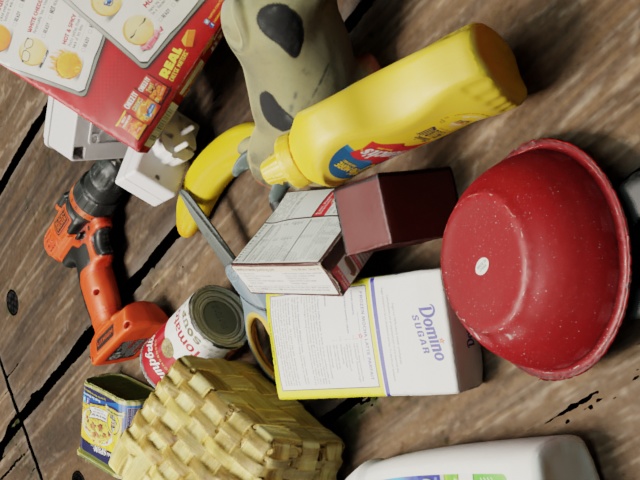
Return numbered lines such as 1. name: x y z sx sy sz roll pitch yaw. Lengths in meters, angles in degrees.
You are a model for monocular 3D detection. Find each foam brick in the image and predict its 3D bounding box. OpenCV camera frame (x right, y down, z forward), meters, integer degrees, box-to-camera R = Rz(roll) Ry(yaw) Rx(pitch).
1. foam brick: 0.057 -0.021 0.784 0.053 0.078 0.051 -18 83 49

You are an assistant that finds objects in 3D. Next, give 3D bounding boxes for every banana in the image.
1. banana: -0.082 -0.061 0.962 0.198 0.037 0.069 -24 75 47

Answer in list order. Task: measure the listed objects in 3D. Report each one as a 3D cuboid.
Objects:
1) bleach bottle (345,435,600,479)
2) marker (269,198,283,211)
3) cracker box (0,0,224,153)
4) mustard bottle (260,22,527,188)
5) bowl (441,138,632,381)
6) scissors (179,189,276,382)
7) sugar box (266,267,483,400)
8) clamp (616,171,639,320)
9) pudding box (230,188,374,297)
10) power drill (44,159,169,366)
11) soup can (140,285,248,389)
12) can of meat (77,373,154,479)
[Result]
1. bleach bottle: 0.093 0.206 0.789 0.251 0.067 0.102 -23 78 49
2. marker: -0.016 0.015 0.913 0.020 0.020 0.121 -38 67 44
3. cracker box: -0.198 -0.199 0.926 0.213 0.072 0.164 33 92 -1
4. mustard bottle: 0.041 -0.083 0.737 0.192 0.096 0.058 -23 80 25
5. bowl: 0.127 0.014 0.700 0.162 0.055 0.162 7 98 62
6. scissors: -0.058 0.029 0.945 0.096 0.016 0.202 -28 83 40
7. sugar box: 0.039 0.074 0.828 0.177 0.048 0.093 -8 89 38
8. clamp: 0.223 -0.030 0.628 0.210 0.036 0.164 -49 56 43
9. pudding box: -0.005 0.001 0.846 0.114 0.090 0.039 -3 133 49
10. power drill: -0.219 0.022 1.113 0.185 0.057 0.188 -45 59 46
11. soup can: -0.116 0.095 1.000 0.102 0.068 0.068 -44 63 41
12. can of meat: -0.210 0.194 1.126 0.102 0.057 0.084 14 104 46
